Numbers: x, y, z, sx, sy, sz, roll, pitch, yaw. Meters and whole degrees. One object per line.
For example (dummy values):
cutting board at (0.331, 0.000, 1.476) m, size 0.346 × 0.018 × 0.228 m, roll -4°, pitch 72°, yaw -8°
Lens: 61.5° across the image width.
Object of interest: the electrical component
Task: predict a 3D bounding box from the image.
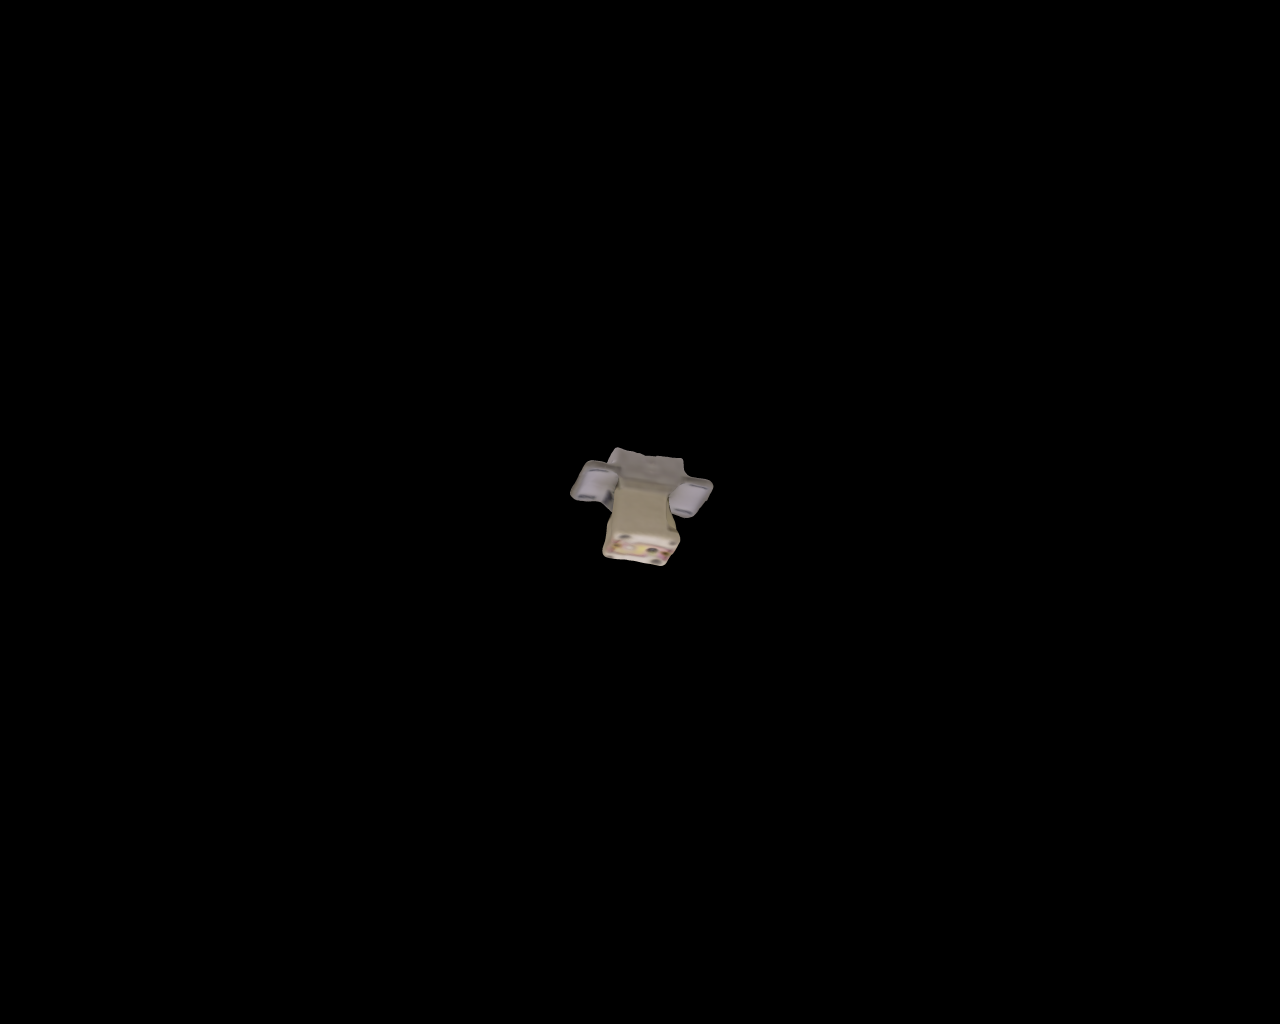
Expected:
electrical component at (0.001, -0.003, 0.650) m, size 0.081 × 0.064 × 0.042 m, roll 8°, pitch -32°, yaw -14°
